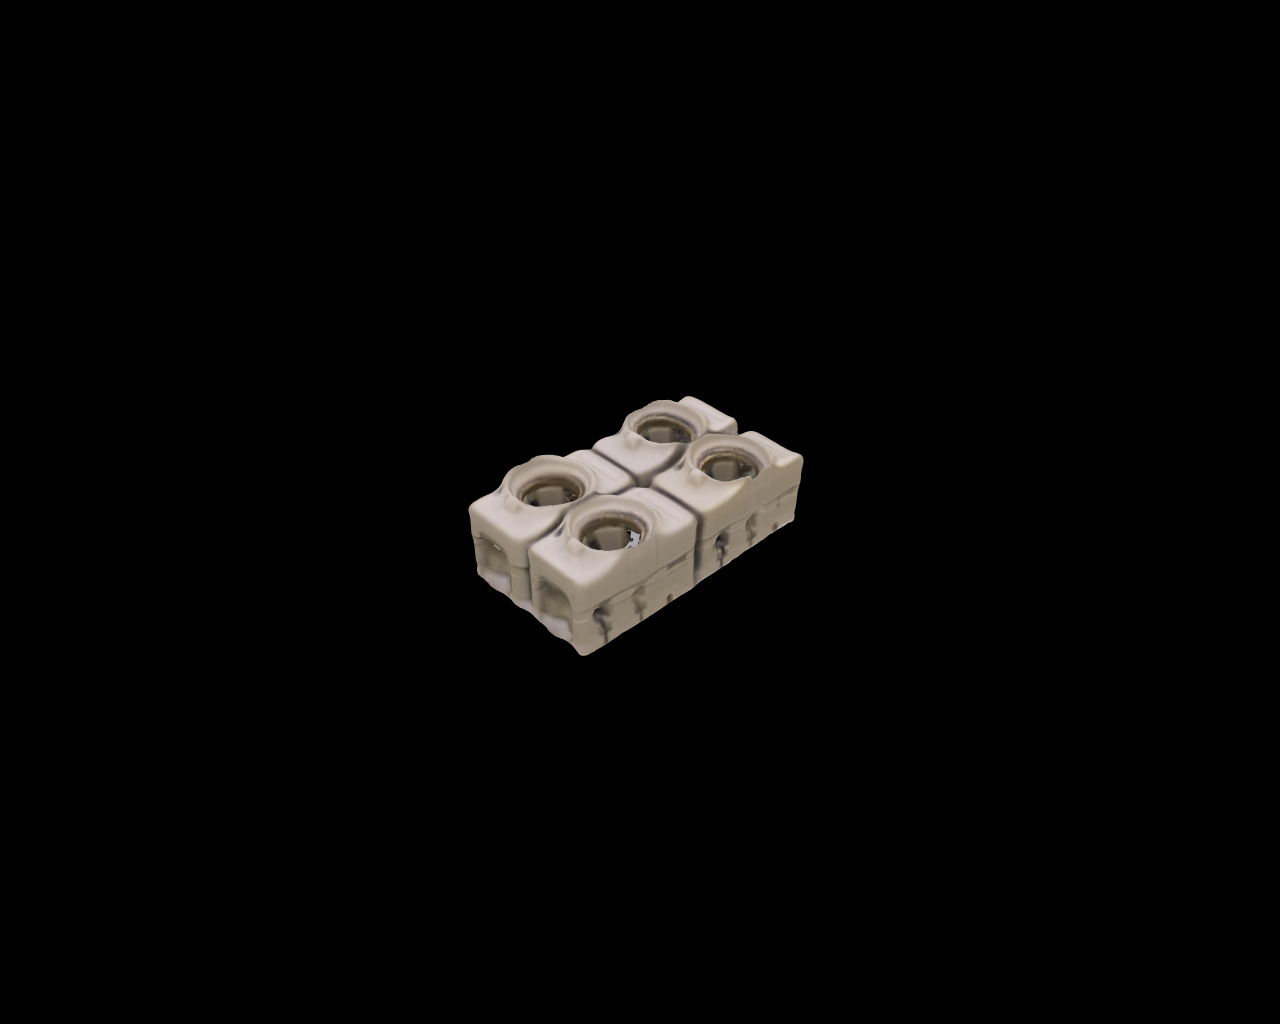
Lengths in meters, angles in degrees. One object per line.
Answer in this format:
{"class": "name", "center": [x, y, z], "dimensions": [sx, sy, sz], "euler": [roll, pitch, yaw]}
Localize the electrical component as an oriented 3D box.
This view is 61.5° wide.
{"class": "electrical component", "center": [0.001, -0.003, 0.650], "dimensions": [0.186, 0.060, 0.105], "euler": [-29, 46, -33]}
